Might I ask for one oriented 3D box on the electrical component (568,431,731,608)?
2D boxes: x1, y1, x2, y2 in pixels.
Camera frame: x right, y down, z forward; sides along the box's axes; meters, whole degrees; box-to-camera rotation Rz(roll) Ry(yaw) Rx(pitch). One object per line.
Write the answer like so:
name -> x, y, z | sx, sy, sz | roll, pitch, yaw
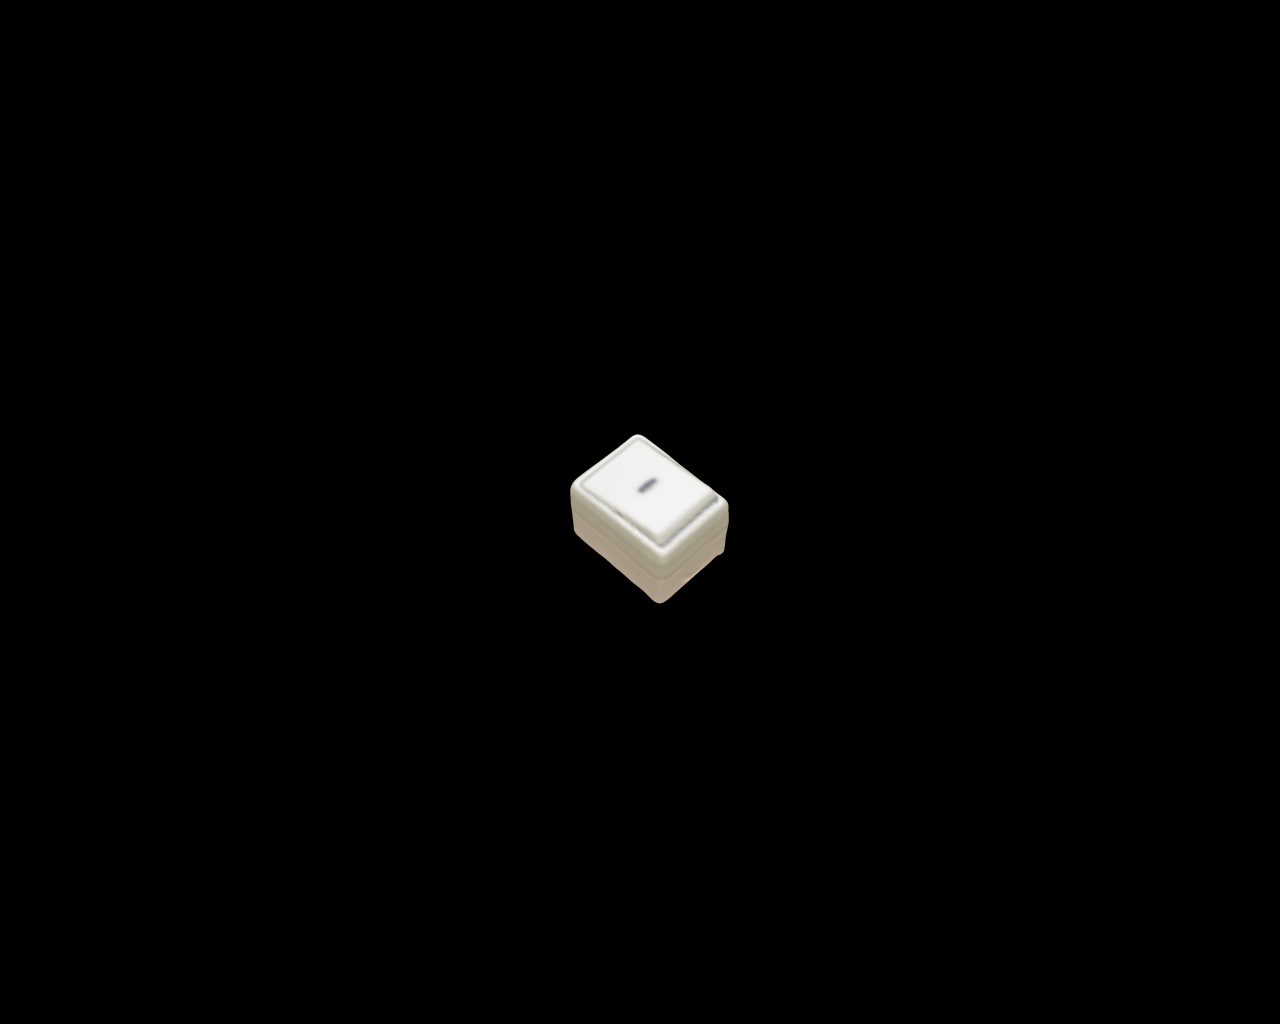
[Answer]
electrical component -> 0.001, -0.003, 0.650 | 0.062, 0.061, 0.096 | -39, 63, -25
